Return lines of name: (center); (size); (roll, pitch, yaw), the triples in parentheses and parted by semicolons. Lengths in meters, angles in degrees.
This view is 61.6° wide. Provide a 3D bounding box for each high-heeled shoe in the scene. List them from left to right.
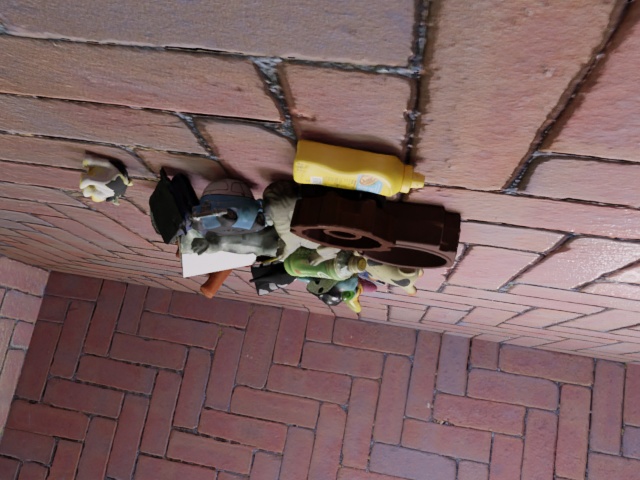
high-heeled shoe: (-0.107, 0.091, 1.412); (0.145, 0.086, 0.248); (-14, 177, 0)

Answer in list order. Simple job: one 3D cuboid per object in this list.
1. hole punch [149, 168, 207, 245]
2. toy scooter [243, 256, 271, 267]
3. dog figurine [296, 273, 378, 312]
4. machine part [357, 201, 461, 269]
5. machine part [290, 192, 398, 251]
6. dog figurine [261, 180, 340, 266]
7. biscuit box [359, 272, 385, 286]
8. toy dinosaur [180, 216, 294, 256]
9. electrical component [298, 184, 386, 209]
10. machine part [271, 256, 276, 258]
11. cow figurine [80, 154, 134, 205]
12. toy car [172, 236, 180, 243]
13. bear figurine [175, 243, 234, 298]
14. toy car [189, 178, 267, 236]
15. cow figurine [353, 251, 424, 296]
hole punch: (-0.269, -0.064, 1.062); (0.092, 0.142, 0.116); (-13, 165, -35)
toy scooter: (-0.172, 0.041, 1.533); (0.135, 0.075, 0.184); (20, 159, -41)
dog figurine: (0.065, 0.114, 1.297); (0.219, 0.108, 0.192); (34, -178, -38)
machine part: (0.171, -0.004, 1.064); (0.202, 0.087, 0.201); (9, 167, 12)
machine part: (0.039, -0.025, 0.889); (0.179, 0.056, 0.179); (10, 168, 2)
dog figurine: (-0.019, -0.040, 1.019); (0.172, 0.121, 0.190); (-7, 156, -4)
biscuit box: (0.110, 0.078, 1.500); (0.063, 0.059, 0.202); (0, 164, 39)
toy dinosaur: (-0.164, -0.015, 1.218); (0.405, 0.131, 0.192); (7, 179, -6)
electrical component: (0.043, -0.077, 0.913); (0.134, 0.058, 0.114); (6, 168, 16)
machine part: (-0.056, 0.019, 1.344); (0.243, 0.079, 0.079); (17, 165, -23)
cow figurine: (-0.426, -0.115, 1.087); (0.098, 0.068, 0.167); (7, 169, -14)
toy car: (-0.332, -0.020, 1.379); (0.056, 0.073, 0.201); (-35, 146, 20)
bear figurine: (-0.340, 0.053, 1.484); (0.196, 0.132, 0.120); (37, 164, -8)
toy car: (-0.176, -0.065, 1.016); (0.109, 0.103, 0.161); (-9, 170, 25)
cow figurine: (0.131, 0.046, 1.212); (0.195, 0.085, 0.127); (22, 163, 25)
